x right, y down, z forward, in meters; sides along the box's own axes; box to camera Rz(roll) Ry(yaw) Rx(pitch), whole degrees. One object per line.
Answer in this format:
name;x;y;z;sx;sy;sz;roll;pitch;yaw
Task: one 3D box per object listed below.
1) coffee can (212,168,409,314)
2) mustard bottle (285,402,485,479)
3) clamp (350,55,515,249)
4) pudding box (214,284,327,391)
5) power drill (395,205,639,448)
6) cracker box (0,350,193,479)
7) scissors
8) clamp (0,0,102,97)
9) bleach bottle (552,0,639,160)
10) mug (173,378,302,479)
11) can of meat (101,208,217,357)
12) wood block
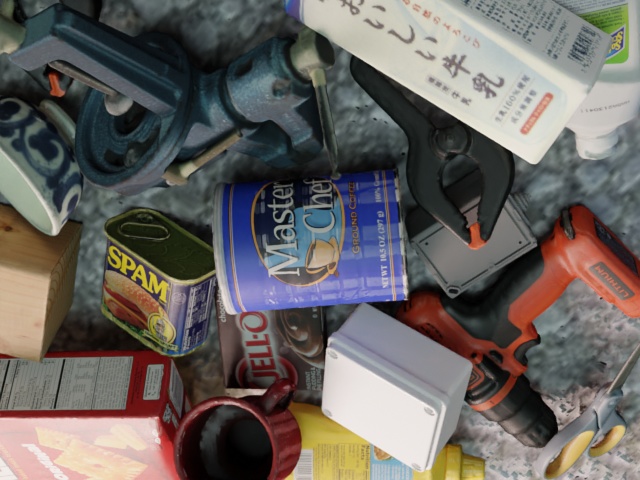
coffee can;-0.005;0.001;0.823;0.140;0.103;0.103;-5;118;3
mustard bottle;0.049;0.197;0.945;0.192;0.058;0.096;1;97;11
clamp;0.104;-0.081;0.779;0.120;0.039;0.171;-24;88;19
pudding box;-0.040;0.076;0.910;0.090;0.039;0.113;0;119;6
power drill;0.183;0.075;0.876;0.184;0.057;0.188;42;115;-17
cracker box;-0.219;0.166;0.929;0.214;0.072;0.164;-2;143;6
scissors;0.250;0.133;0.892;0.096;0.016;0.202;0;133;-38
clamp;-0.203;-0.209;0.770;0.164;0.036;0.210;-12;116;10
bleach bottle;0.172;-0.170;0.740;0.103;0.068;0.251;-8;121;13
mug;-0.058;0.164;0.893;0.093;0.081;0.117;35;98;16
can of meat;-0.132;0.036;0.871;0.102;0.057;0.084;31;127;26
wood block;-0.312;0.018;0.876;0.206;0.090;0.090;14;119;-2
